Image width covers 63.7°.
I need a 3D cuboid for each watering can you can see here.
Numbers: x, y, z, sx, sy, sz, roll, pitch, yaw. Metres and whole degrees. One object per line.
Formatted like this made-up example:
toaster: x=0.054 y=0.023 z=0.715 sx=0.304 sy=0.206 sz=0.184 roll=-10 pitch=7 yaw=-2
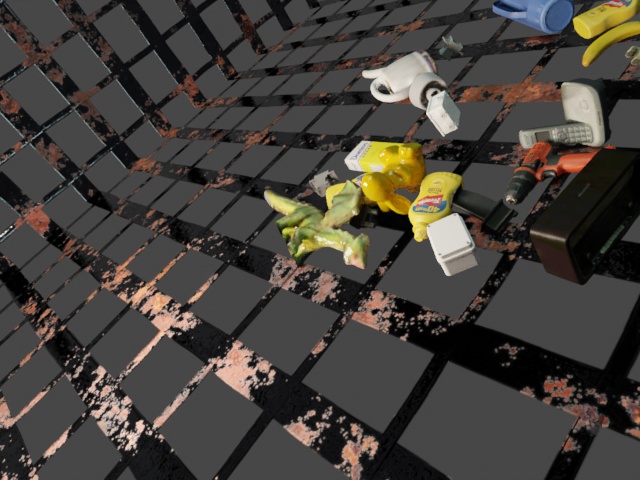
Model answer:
watering can: x=0.265 y=-0.560 z=1.731 sx=0.224 sy=0.355 sz=0.102 roll=-28 pitch=-56 yaw=6

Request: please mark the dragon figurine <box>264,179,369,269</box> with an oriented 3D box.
dragon figurine: x=0.004 y=-0.065 z=1.301 sx=0.243 sy=0.419 sz=0.119 roll=-29 pitch=-44 yaw=1
